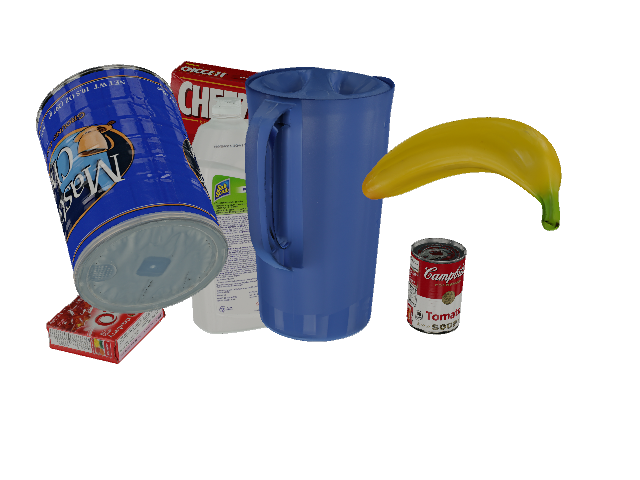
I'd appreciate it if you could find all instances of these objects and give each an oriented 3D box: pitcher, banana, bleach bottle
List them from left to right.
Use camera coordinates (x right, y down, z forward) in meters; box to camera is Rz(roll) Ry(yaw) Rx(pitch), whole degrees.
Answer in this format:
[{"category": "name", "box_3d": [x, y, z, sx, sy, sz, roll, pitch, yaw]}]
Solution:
[{"category": "bleach bottle", "box_3d": [-0.092, -0.029, 1.158, 0.102, 0.251, 0.068, -7, 16, -28]}, {"category": "pitcher", "box_3d": [-0.009, -0.031, 0.979, 0.149, 0.243, 0.145, -5, 21, -15]}, {"category": "banana", "box_3d": [0.098, -0.053, 0.732, 0.037, 0.069, 0.198, 40, -14, -30]}]

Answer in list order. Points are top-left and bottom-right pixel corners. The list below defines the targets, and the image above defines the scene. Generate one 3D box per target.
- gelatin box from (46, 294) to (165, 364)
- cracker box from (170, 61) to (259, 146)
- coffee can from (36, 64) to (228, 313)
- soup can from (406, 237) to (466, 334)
[{"category": "gelatin box", "box_3d": [-0.196, 0.072, 0.980, 0.073, 0.030, 0.089, 11, 31, 20]}, {"category": "cracker box", "box_3d": [-0.120, -0.115, 1.411, 0.164, 0.214, 0.072, 10, 23, 6]}, {"category": "coffee can", "box_3d": [-0.132, -0.036, 0.735, 0.102, 0.140, 0.103, -16, -33, -11]}, {"category": "soup can", "box_3d": [0.143, 0.057, 1.324, 0.068, 0.102, 0.068, 1, 25, -1]}]
